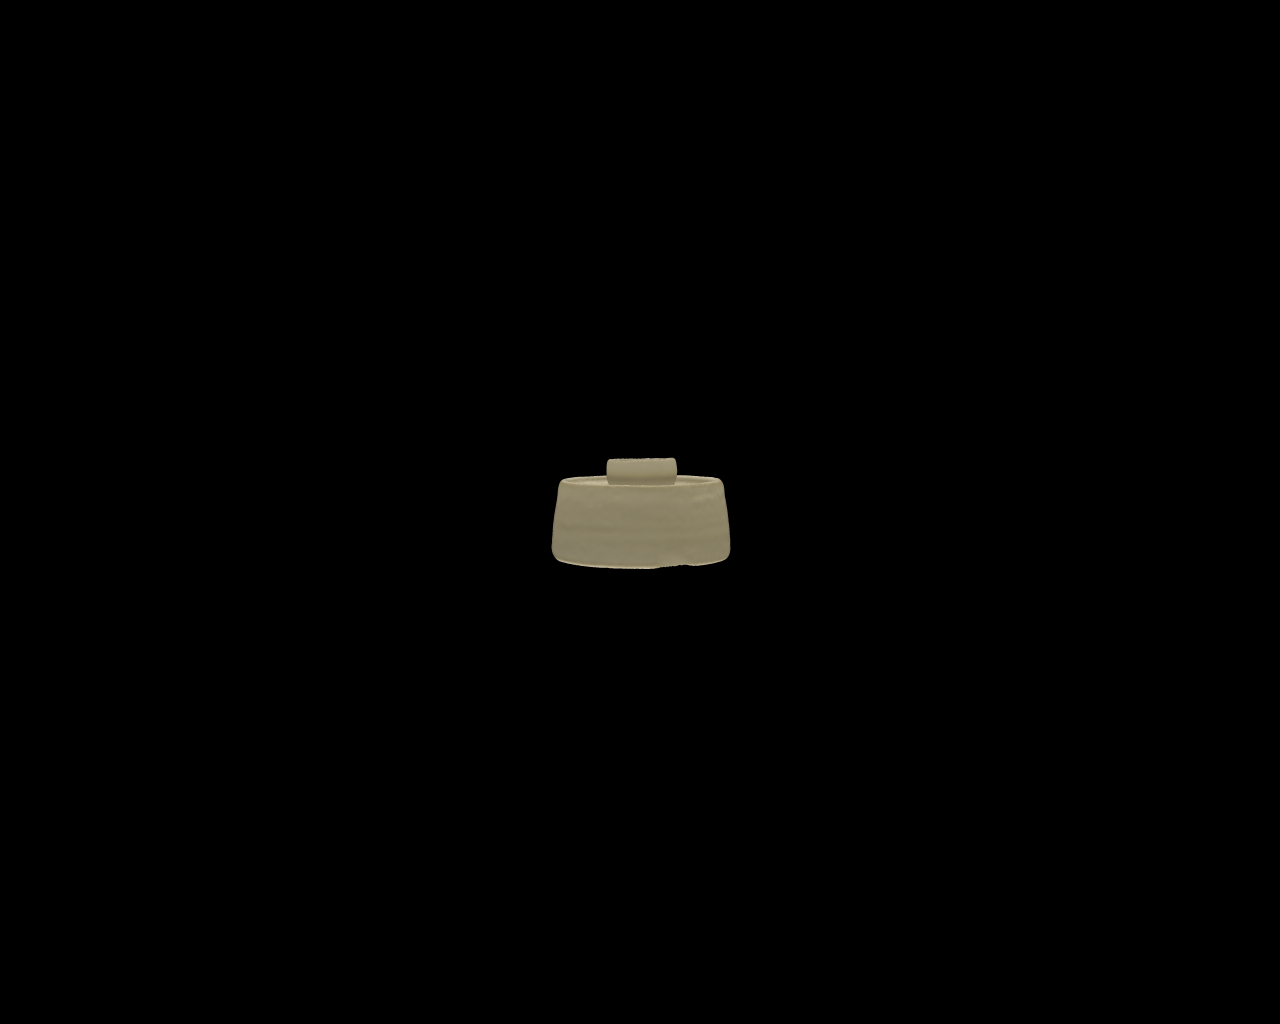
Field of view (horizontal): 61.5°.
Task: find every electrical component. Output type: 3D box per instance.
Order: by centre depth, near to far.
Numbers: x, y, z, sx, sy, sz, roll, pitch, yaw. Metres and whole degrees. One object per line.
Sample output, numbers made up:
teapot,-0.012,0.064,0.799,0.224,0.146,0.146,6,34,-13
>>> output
electrical component,0.001,-0.003,0.650,0.108,0.060,0.108,0,5,0
